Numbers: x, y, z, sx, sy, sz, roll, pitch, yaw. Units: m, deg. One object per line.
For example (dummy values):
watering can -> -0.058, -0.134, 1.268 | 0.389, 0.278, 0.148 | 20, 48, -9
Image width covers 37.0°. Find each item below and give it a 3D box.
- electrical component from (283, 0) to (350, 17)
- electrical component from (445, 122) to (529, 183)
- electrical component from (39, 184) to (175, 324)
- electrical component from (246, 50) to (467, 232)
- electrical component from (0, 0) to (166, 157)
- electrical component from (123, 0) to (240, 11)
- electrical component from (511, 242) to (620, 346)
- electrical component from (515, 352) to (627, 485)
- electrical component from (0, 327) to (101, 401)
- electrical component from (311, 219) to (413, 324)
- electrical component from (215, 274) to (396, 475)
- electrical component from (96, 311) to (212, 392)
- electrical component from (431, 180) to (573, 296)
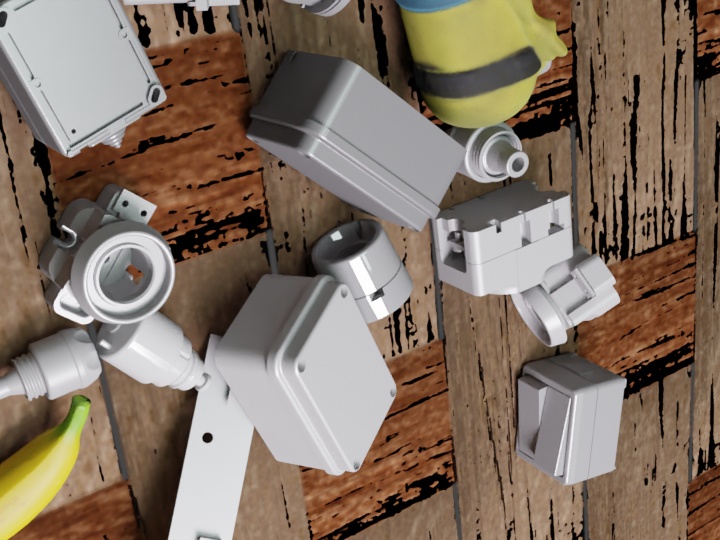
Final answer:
electrical component -> -0.028, -0.184, 0.589 | 0.051, 0.080, 0.080 | 9, 101, -31
electrical component -> 0.087, -0.078, 0.714 | 0.043, 0.062, 0.043 | -12, 117, -26
electrical component -> -0.137, -0.004, 0.592 | 0.058, 0.057, 0.078 | 30, 89, -38
electrical component -> -0.003, -0.076, 0.645 | 0.113, 0.078, 0.057 | 31, 85, -38
electrical component -> -0.148, -0.105, 0.545 | 0.062, 0.061, 0.096 | -36, 123, -20
electrical component -> -0.096, -0.197, 0.542 | 0.063, 0.078, 0.121 | -3, 111, -3
electrical component -> 0.148, 0.019, 0.790 | 0.057, 0.078, 0.058 | -33, 84, -7
electrical component -> 0.159, 0.121, 0.837 | 0.061, 0.062, 0.096 | -10, 112, -32
electrical component -> -0.178, 0.057, 0.600 | 0.061, 0.035, 0.035 | -22, 118, -24
electrical component -> 0.000, 0.000, 0.690 | 0.055, 0.055, 0.047 | -37, 120, -19
electrical component -> -0.030, 0.065, 0.667 | 0.078, 0.057, 0.113 | -60, 140, -36
electrical component -> -0.119, 0.049, 0.634 | 0.078, 0.040, 0.040 | 40, 82, -37
electrical component -> 0.101, -0.020, 0.753 | 0.089, 0.050, 0.055 | -22, 117, -27
